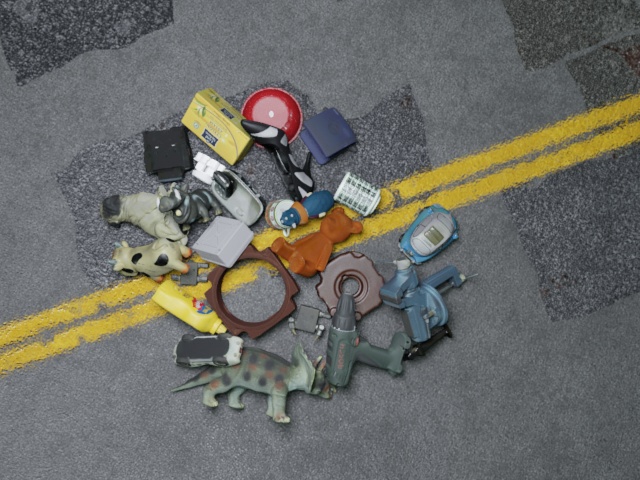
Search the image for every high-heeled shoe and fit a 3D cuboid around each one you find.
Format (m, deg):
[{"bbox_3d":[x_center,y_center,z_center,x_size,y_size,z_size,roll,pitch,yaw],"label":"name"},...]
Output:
[{"bbox_3d":[-0.108,-0.182,1.296,0.248,0.086,0.145,22,80,-37],"label":"high-heeled shoe"}]

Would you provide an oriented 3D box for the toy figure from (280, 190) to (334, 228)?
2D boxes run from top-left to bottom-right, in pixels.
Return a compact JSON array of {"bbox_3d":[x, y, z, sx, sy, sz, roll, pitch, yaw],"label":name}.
[{"bbox_3d":[-0.034,-0.071,1.308,0.154,0.057,0.064,-30,53,-26],"label":"toy figure"}]

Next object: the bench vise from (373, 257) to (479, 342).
[{"bbox_3d":[0.263,0.121,1.318,0.241,0.129,0.223,-26,97,-26],"label":"bench vise"}]

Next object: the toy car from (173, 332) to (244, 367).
[{"bbox_3d":[-0.275,0.269,1.308,0.202,0.056,0.073,-8,60,28],"label":"toy car"}]

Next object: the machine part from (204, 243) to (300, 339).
[{"bbox_3d":[-0.167,0.126,1.333,0.201,0.087,0.201,-35,89,-1],"label":"machine part"}]

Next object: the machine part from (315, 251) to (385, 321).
[{"bbox_3d":[0.076,0.116,1.355,0.179,0.056,0.179,0,88,-2],"label":"machine part"}]

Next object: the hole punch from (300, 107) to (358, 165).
[{"bbox_3d":[0.022,-0.263,1.342,0.116,0.092,0.142,-35,87,-5],"label":"hole punch"}]

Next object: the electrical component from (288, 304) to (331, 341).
[{"bbox_3d":[-0.030,0.206,1.356,0.102,0.045,0.078,21,90,-2],"label":"electrical component"}]

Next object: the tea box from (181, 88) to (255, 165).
[{"bbox_3d":[-0.244,-0.279,1.323,0.169,0.068,0.098,39,124,-1],"label":"tea box"}]

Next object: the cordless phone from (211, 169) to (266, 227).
[{"bbox_3d":[-0.197,-0.109,1.285,0.089,0.184,0.146,-43,91,-6],"label":"cordless phone"}]

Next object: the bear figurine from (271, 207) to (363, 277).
[{"bbox_3d":[-0.001,-0.003,1.318,0.196,0.131,0.120,-47,56,6],"label":"bear figurine"}]

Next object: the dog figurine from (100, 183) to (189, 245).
[{"bbox_3d":[-0.435,-0.046,1.331,0.191,0.121,0.172,-17,87,12],"label":"dog figurine"}]

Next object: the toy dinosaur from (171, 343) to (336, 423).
[{"bbox_3d":[-0.159,0.330,1.322,0.405,0.131,0.192,12,74,5],"label":"toy dinosaur"}]

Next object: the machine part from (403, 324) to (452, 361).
[{"bbox_3d":[0.273,0.262,1.354,0.139,0.084,0.039,-31,73,-12],"label":"machine part"}]

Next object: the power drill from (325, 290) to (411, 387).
[{"bbox_3d":[0.115,0.247,1.305,0.207,0.086,0.232,12,96,-28],"label":"power drill"}]

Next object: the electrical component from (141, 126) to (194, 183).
[{"bbox_3d":[-0.378,-0.211,1.344,0.115,0.058,0.134,-9,89,0],"label":"electrical component"}]

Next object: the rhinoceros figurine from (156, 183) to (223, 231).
[{"bbox_3d":[-0.309,-0.084,1.279,0.073,0.190,0.112,-19,93,21],"label":"rhinoceros figurine"}]

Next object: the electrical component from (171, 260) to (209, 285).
[{"bbox_3d":[-0.330,0.081,1.360,0.094,0.021,0.063,3,89,-1],"label":"electrical component"}]

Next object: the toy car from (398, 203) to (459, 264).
[{"bbox_3d":[0.275,-0.016,1.339,0.161,0.103,0.109,-43,90,-3],"label":"toy car"}]

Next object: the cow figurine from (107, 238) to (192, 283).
[{"bbox_3d":[-0.422,0.046,1.301,0.195,0.127,0.085,-17,49,30],"label":"cow figurine"}]
